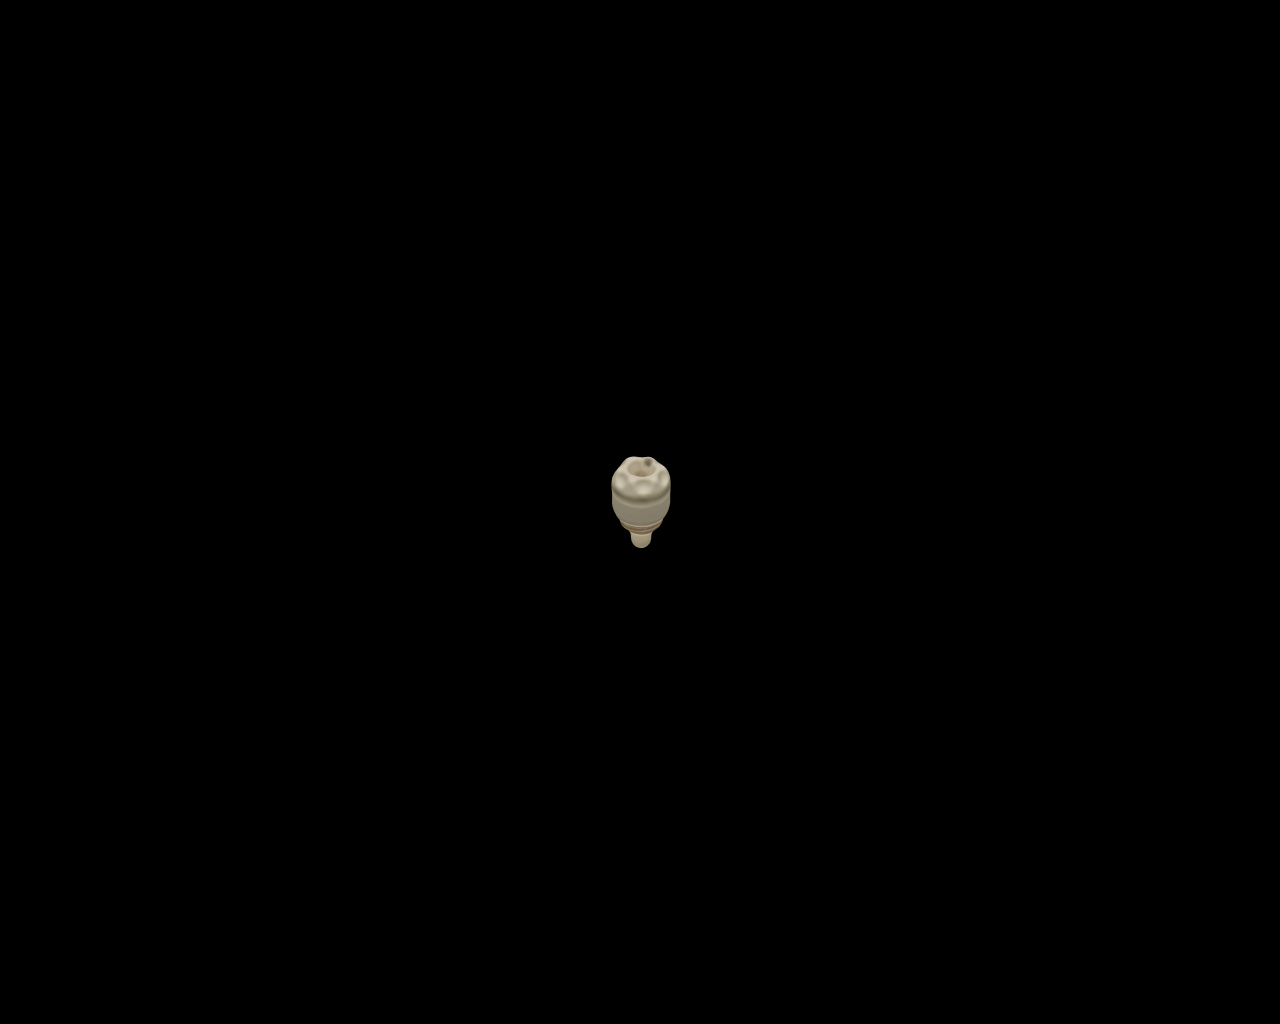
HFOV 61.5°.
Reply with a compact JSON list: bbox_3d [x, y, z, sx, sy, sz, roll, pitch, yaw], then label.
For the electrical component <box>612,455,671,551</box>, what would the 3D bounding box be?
[{"bbox_3d":[0.001,-0.003,0.650,0.035,0.061,0.035,0,39,0],"label":"electrical component"}]
